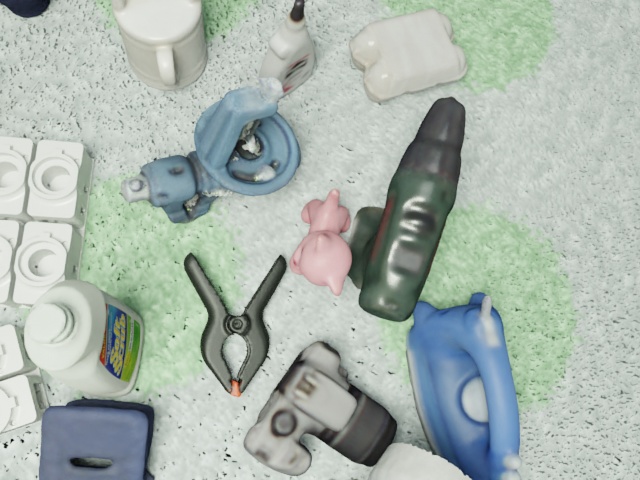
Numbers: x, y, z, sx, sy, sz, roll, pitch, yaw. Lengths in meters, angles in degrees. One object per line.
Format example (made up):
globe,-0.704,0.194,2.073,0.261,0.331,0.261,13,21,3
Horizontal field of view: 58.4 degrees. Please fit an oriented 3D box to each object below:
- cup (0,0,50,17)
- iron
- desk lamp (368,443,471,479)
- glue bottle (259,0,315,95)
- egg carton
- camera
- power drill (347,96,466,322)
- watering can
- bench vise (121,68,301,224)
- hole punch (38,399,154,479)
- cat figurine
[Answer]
cup,-0.380,-0.323,0.693,0.118,0.095,0.092,28,74,-1
iron,0.182,0.184,0.636,0.119,0.141,0.258,-8,78,-11
desk lamp,0.052,0.299,0.551,0.118,0.213,0.203,42,74,3
glue bottle,-0.035,-0.232,0.686,0.078,0.173,0.037,-42,86,-16
egg carton,0.118,-0.246,0.767,0.150,0.069,0.107,-19,80,-13
camera,0.007,0.201,0.626,0.137,0.100,0.143,34,74,0
power drill,0.087,-0.019,0.636,0.075,0.208,0.230,17,74,-4
watering can,-0.189,-0.269,0.659,0.101,0.194,0.173,-31,83,-14
bench vise,-0.105,-0.087,0.615,0.208,0.219,0.121,-41,85,-15
hole punch,-0.227,0.218,0.589,0.109,0.091,0.101,6,76,-8
cat figurine,0.006,0.002,0.664,0.067,0.117,0.128,12,75,-6
